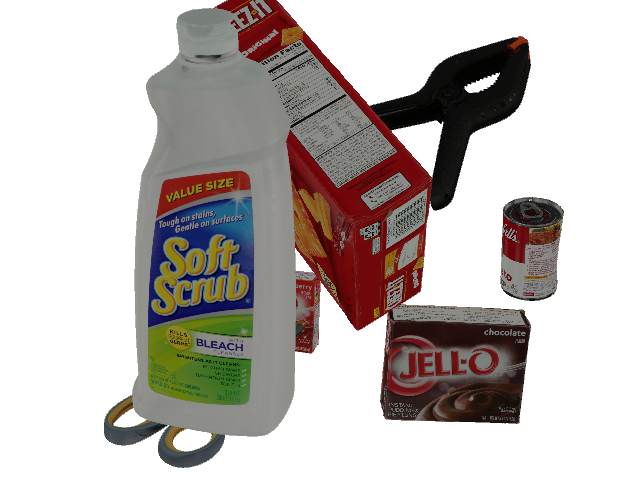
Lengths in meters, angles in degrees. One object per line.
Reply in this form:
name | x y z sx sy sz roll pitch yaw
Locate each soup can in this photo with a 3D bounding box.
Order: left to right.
soup can | 0.244 0.010 1.236 0.068 0.102 0.068 -2 30 1

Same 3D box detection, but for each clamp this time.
clamp | 0.124 -0.116 0.979 0.209 0.036 0.165 -33 48 -14

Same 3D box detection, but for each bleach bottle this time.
bleach bottle | -0.065 -0.007 0.606 0.103 0.251 0.068 8 32 13

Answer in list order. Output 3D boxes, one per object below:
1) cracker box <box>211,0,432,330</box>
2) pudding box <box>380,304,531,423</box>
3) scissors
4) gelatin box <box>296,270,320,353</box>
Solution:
cracker box | -0.009 -0.059 0.795 0.072 0.214 0.164 -32 -26 -14
pudding box | 0.108 0.099 0.862 0.113 0.090 0.039 1 23 -2
scissors | -0.066 0.116 0.809 0.201 0.016 0.096 -19 36 -34
gelatin box | -0.046 0.064 1.016 0.089 0.073 0.030 6 17 13
